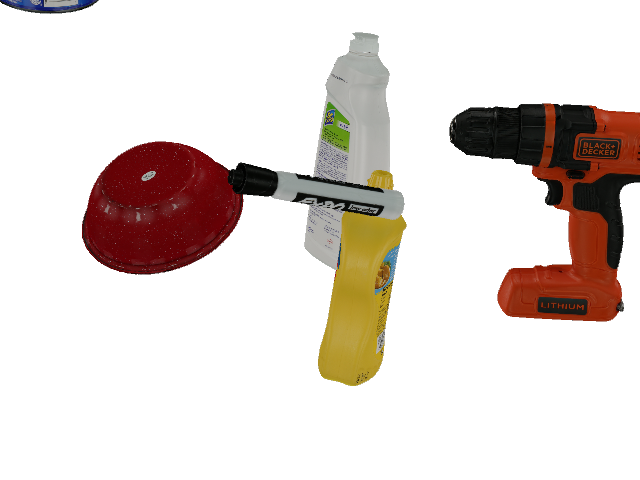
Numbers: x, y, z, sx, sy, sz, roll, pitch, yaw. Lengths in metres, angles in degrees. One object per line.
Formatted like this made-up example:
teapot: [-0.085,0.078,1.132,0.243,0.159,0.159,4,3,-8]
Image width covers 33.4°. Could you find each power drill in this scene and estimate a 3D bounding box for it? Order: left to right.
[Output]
power drill: [0.196,-0.025,0.903,0.184,0.188,0.057,4,28,5]

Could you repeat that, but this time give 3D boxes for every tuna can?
tuna can: [-0.204,-0.201,0.792,0.086,0.034,0.086,6,36,-4]

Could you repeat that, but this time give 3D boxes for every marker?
marker: [-0.002,-0.030,0.656,0.120,0.020,0.020,9,-5,-31]

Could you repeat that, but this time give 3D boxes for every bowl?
bowl: [-0.158,-0.044,1.020,0.162,0.162,0.055,0,-43,12]

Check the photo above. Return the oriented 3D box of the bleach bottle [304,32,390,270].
bleach bottle: [0.039,-0.096,1.157,0.067,0.251,0.103,-8,25,-35]

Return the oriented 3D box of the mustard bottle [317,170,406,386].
mustard bottle: [0.041,0.029,0.971,0.058,0.192,0.096,14,21,14]
